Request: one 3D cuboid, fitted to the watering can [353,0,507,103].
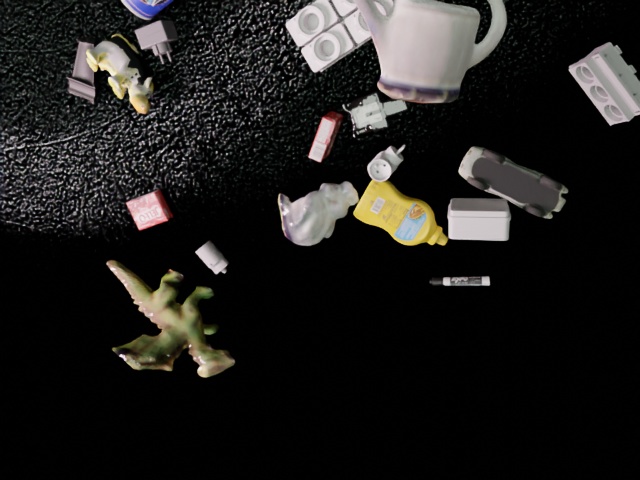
[{"bbox_3d":[0.148,-0.347,0.870,0.348,0.106,0.220,2,117,-14],"label":"watering can"}]

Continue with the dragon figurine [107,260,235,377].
[{"bbox_3d":[-0.374,0.192,1.186,0.411,0.247,0.120,22,120,5],"label":"dragon figurine"}]

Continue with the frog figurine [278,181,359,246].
[{"bbox_3d":[0.003,-0.053,1.056,0.159,0.126,0.134,-7,142,9],"label":"frog figurine"}]
